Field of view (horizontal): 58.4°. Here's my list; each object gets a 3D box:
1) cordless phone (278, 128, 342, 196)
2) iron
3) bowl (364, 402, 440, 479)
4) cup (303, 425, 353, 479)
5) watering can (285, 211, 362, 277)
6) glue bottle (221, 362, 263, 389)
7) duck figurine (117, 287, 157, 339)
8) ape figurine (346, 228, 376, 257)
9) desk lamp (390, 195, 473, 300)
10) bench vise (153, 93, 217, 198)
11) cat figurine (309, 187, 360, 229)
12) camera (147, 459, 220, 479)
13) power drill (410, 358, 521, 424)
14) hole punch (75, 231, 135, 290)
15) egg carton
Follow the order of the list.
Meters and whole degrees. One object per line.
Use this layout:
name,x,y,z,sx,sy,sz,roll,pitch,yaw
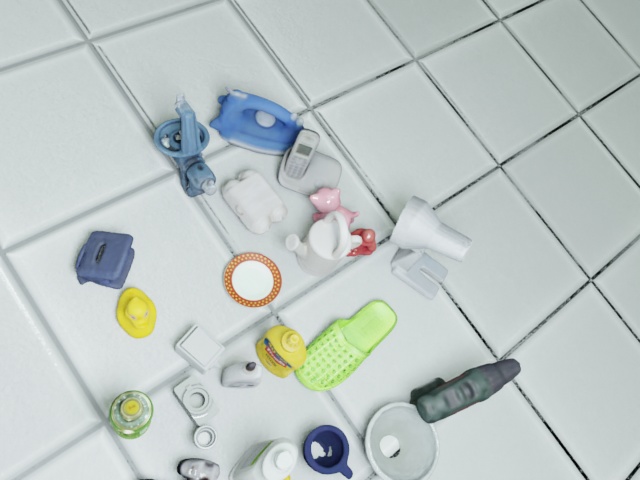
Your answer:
cordless phone,-0.011,-0.182,1.339,0.148,0.185,0.094,14,64,-12
iron,-0.124,-0.289,1.371,0.259,0.141,0.118,16,64,-11
bowl,0.161,0.429,1.199,0.168,0.074,0.167,7,66,-15
cup,0.012,0.429,1.139,0.118,0.095,0.092,46,62,5
watering can,0.012,0.007,1.261,0.173,0.194,0.101,-27,78,-26
glue bottle,-0.144,0.259,1.115,0.078,0.173,0.037,7,66,-15
duck figurine,-0.365,0.139,1.142,0.078,0.086,0.104,-14,73,-23
ape figurine,0.102,0.001,1.351,0.078,0.092,0.076,32,62,-3
desk lamp,0.243,0.015,1.323,0.203,0.213,0.118,35,62,-1
bench vise,-0.272,-0.208,1.244,0.207,0.219,0.122,42,62,3
cat figurine,0.033,-0.078,1.347,0.128,0.117,0.067,26,62,-6
camera,-0.263,0.461,1.031,0.137,0.100,0.143,19,63,-10
power drill,0.286,0.321,1.211,0.230,0.208,0.075,-20,75,-24
hole punch,-0.436,0.037,1.159,0.101,0.091,0.109,16,64,-11
egg carton,-0.151,-0.087,1.318,0.107,0.069,0.150,-37,83,-27
